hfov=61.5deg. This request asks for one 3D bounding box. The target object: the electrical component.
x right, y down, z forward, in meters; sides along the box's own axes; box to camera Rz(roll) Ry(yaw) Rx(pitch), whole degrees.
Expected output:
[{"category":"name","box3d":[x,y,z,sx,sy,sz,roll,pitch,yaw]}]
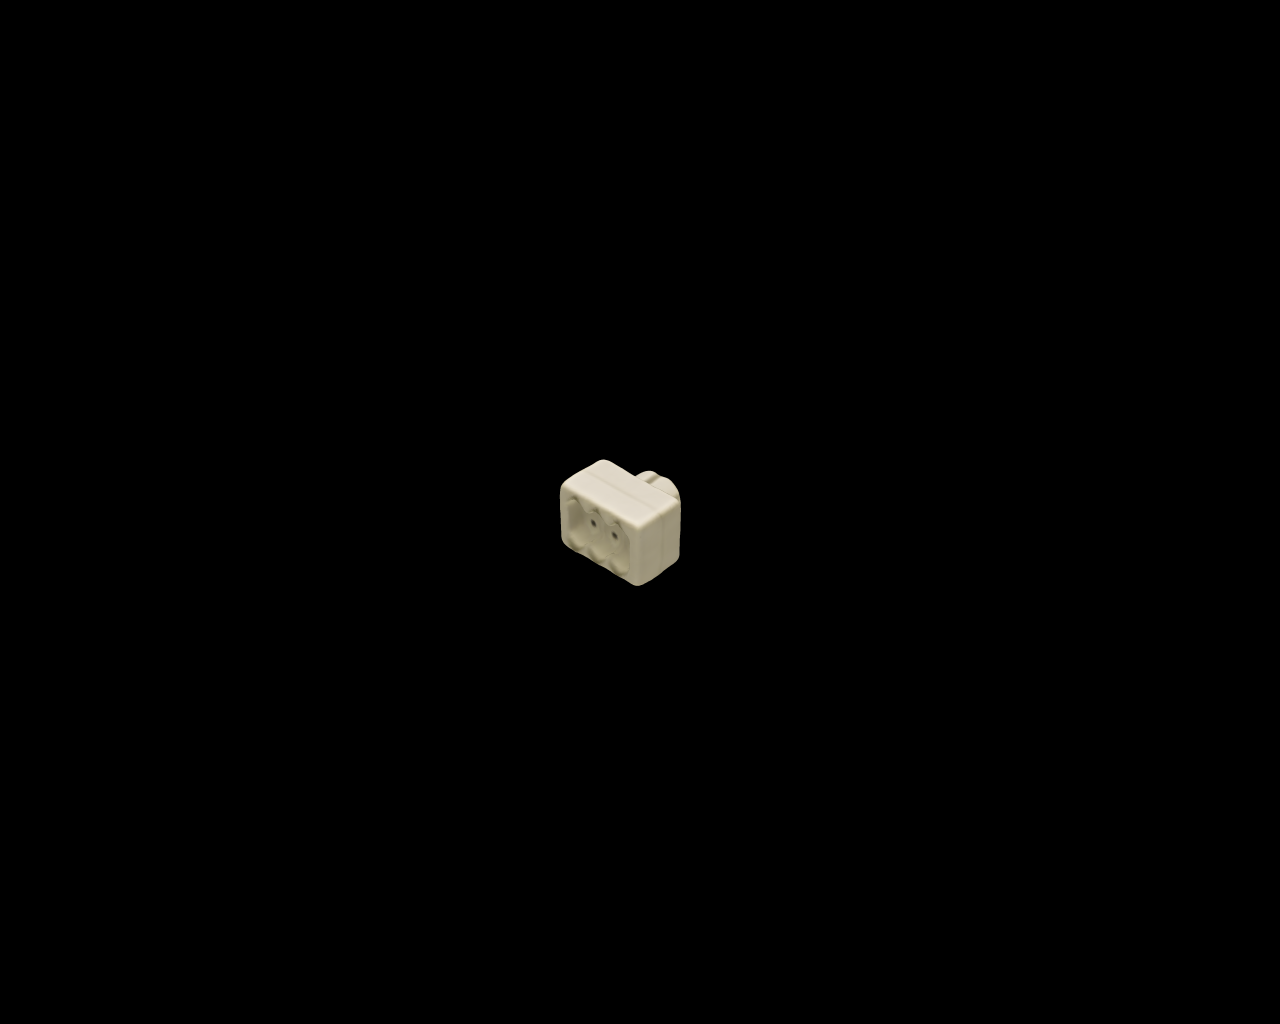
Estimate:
[{"category":"electrical component","box3d":[0.001,-0.003,0.650,0.066,0.047,0.077,30,46,33]}]
